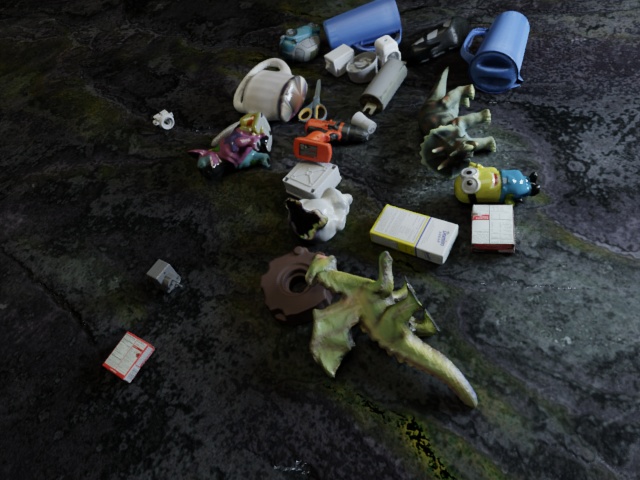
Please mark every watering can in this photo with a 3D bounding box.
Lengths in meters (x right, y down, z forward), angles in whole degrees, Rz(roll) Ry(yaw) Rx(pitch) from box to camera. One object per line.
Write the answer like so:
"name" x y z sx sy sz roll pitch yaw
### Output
"watering can" -0.174 -0.404 1.552 0.225 0.102 0.352 16 72 26

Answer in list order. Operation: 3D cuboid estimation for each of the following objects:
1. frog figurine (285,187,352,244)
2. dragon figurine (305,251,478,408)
"frog figurine" 0.004 -0.063 1.243 0.137 0.121 0.161 9 20 32
"dragon figurine" 0.099 0.181 1.008 0.242 0.120 0.417 -29 63 4
